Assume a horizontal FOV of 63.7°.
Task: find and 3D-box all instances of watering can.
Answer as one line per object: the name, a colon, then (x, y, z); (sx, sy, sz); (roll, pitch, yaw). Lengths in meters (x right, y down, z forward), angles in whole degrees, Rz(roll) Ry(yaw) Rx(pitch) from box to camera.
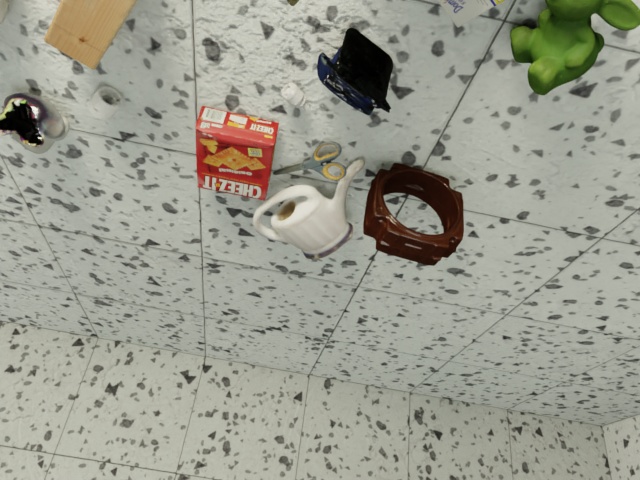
watering can: (0.004, -0.063, 1.246); (0.344, 0.106, 0.221); (-23, 134, 27)

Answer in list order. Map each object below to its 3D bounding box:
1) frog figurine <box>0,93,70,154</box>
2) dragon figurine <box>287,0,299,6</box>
frog figurine: (-0.612, -0.250, 1.117); (0.137, 0.122, 0.160); (2, -176, -5)
dragon figurine: (0.089, -0.404, 0.557); (0.121, 0.248, 0.405); (35, 141, -28)
